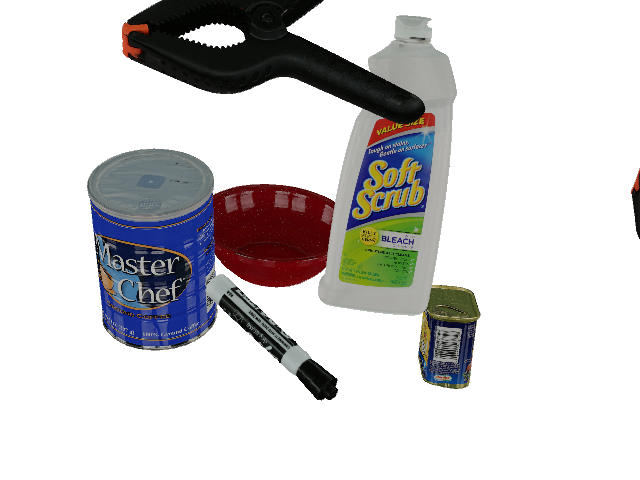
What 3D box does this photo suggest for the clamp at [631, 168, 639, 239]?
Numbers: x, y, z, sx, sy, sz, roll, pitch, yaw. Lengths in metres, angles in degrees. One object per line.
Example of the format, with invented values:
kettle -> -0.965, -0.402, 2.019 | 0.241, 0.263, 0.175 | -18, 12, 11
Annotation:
clamp -> 0.272, 0.009, 0.695 | 0.120, 0.039, 0.171 | -4, 46, -22

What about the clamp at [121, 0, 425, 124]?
clamp -> -0.032, -0.140, 0.754 | 0.209, 0.164, 0.036 | -11, -27, -14

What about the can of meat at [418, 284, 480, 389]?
can of meat -> 0.139, 0.105, 1.174 | 0.057, 0.084, 0.102 | 5, 16, 0

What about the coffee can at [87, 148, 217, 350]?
coffee can -> -0.140, 0.007, 0.909 | 0.103, 0.140, 0.103 | 1, 35, -1

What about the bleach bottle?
bleach bottle -> 0.059, -0.065, 0.916 | 0.102, 0.251, 0.068 | 7, 16, 7

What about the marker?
marker -> -0.033, 0.066, 0.722 | 0.121, 0.020, 0.020 | 40, 21, 27

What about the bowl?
bowl -> -0.048, 0.001, 1.103 | 0.162, 0.055, 0.162 | 5, 30, -3
